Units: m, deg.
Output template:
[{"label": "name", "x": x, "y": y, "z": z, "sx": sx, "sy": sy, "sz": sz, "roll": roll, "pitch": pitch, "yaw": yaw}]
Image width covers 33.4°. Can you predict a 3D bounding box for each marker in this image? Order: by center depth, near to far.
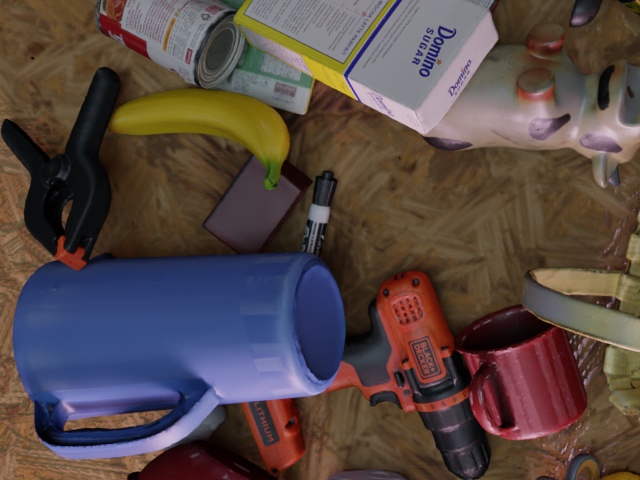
[{"label": "marker", "x": -0.006, "y": 0.001, "z": 0.893, "sx": 0.020, "sy": 0.020, "sz": 0.121, "roll": 14, "pitch": 103, "yaw": 7}]

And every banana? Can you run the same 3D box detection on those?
[{"label": "banana", "x": -0.090, "y": -0.094, "z": 0.855, "sx": 0.198, "sy": 0.069, "sz": 0.037, "roll": 20, "pitch": 138, "yaw": 37}]

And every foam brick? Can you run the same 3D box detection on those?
[{"label": "foam brick", "x": -0.050, "y": -0.030, "z": 0.878, "sx": 0.051, "sy": 0.053, "sz": 0.078, "roll": 37, "pitch": 105, "yaw": 2}]

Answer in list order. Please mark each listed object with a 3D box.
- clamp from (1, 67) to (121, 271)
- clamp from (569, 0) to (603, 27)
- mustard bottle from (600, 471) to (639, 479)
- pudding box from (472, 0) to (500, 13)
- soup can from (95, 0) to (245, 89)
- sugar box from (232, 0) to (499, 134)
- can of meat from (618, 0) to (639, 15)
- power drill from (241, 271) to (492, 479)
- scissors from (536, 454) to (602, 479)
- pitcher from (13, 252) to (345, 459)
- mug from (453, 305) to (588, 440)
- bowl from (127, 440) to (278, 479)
[{"label": "clamp", "x": -0.200, "y": -0.060, "z": 0.866, "sx": 0.120, "sy": 0.039, "sz": 0.171, "roll": -34, "pitch": 58, "yaw": 20}, {"label": "clamp", "x": 0.216, "y": -0.262, "z": 0.774, "sx": 0.210, "sy": 0.036, "sz": 0.164, "roll": -30, "pitch": 80, "yaw": 2}, {"label": "mustard bottle", "x": 0.235, "y": 0.291, "z": 0.862, "sx": 0.058, "sy": 0.096, "sz": 0.192, "roll": 12, "pitch": 103, "yaw": 28}, {"label": "pudding box", "x": 0.094, "y": -0.218, "z": 0.825, "sx": 0.113, "sy": 0.039, "sz": 0.090, "roll": 33, "pitch": 101, "yaw": 1}, {"label": "soup can", "x": -0.117, "y": -0.171, "z": 0.845, "sx": 0.102, "sy": 0.068, "sz": 0.068, "roll": 30, "pitch": 104, "yaw": 17}, {"label": "sugar box", "x": 0.031, "y": -0.154, "z": 0.780, "sx": 0.176, "sy": 0.048, "sz": 0.093, "roll": 33, "pitch": 82, "yaw": 27}, {"label": "can of meat", "x": 0.265, "y": -0.176, "z": 0.770, "sx": 0.084, "sy": 0.102, "sz": 0.057, "roll": 36, "pitch": 103, "yaw": 0}, {"label": "power drill", "x": 0.035, "y": 0.134, "z": 0.892, "sx": 0.188, "sy": 0.057, "sz": 0.184, "roll": -19, "pitch": 97, "yaw": 11}, {"label": "scissors", "x": 0.218, "y": 0.260, "z": 0.894, "sx": 0.016, "sy": 0.096, "sz": 0.201, "roll": 14, "pitch": 138, "yaw": 46}, {"label": "pitcher", "x": -0.110, "y": 0.081, "z": 0.835, "sx": 0.243, "sy": 0.144, "sz": 0.149, "roll": -6, "pitch": 94, "yaw": 25}, {"label": "mug", "x": 0.155, "y": 0.109, "z": 0.838, "sx": 0.093, "sy": 0.117, "sz": 0.081, "roll": -10, "pitch": 105, "yaw": 41}, {"label": "bowl", "x": -0.076, "y": 0.211, "z": 0.881, "sx": 0.162, "sy": 0.162, "sz": 0.055, "roll": 29, "pitch": 86, "yaw": 4}]
